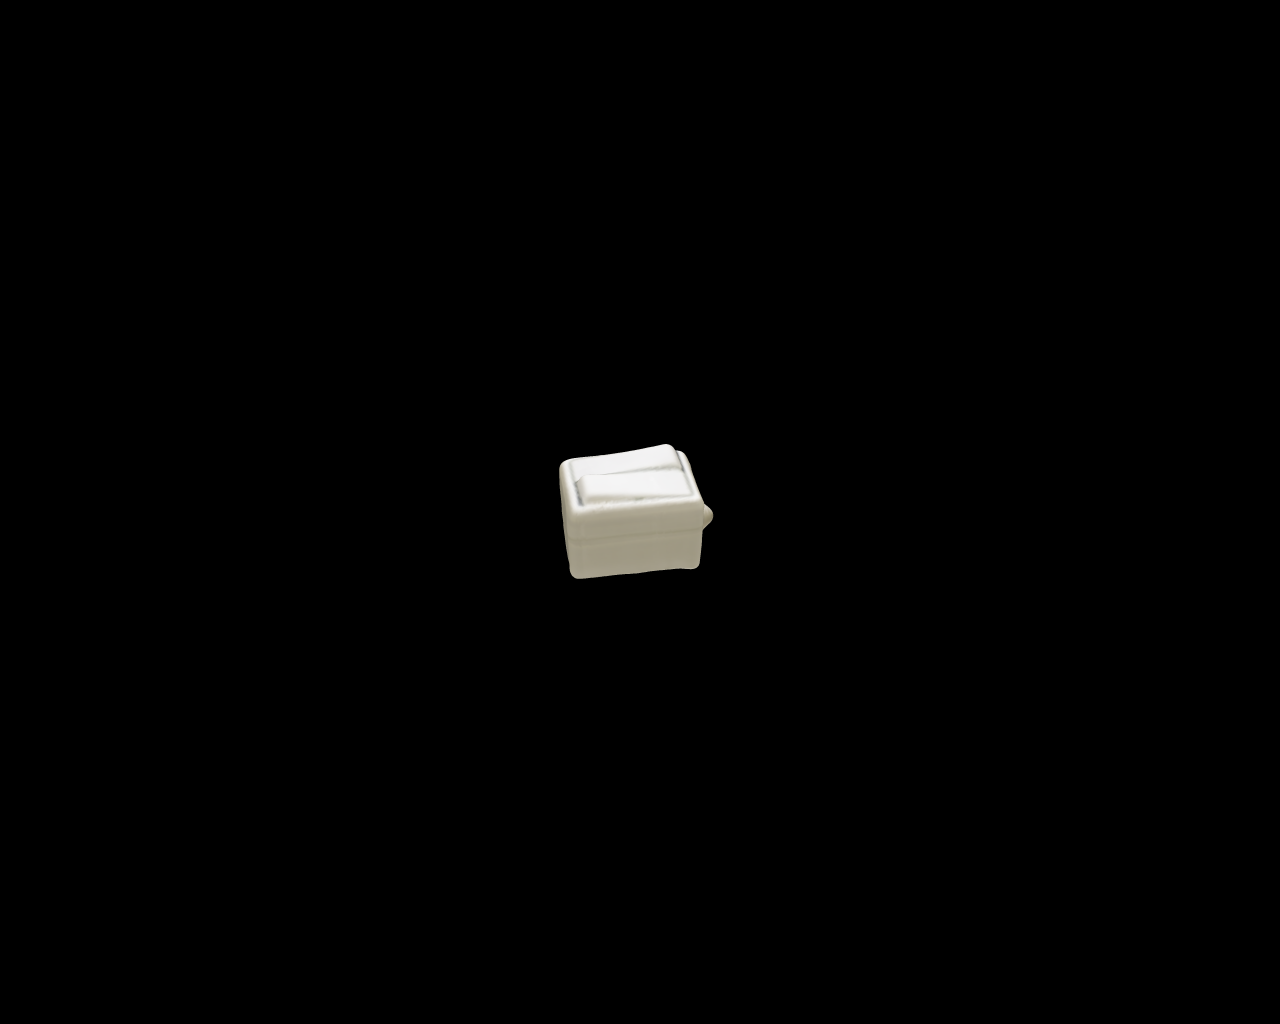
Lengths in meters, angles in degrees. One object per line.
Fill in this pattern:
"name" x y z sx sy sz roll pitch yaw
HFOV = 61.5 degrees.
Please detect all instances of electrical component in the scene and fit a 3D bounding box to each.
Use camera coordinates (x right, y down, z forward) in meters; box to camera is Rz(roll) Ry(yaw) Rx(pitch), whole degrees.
"electrical component" 0.001 -0.003 0.650 0.096 0.061 0.062 -5 36 -7
